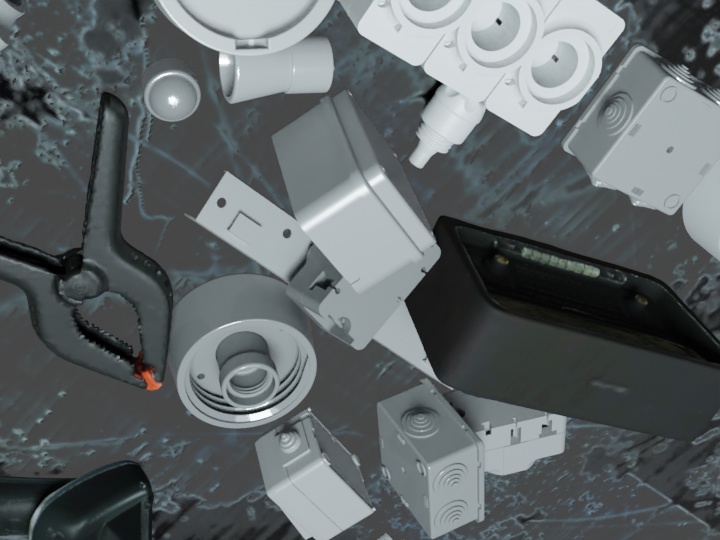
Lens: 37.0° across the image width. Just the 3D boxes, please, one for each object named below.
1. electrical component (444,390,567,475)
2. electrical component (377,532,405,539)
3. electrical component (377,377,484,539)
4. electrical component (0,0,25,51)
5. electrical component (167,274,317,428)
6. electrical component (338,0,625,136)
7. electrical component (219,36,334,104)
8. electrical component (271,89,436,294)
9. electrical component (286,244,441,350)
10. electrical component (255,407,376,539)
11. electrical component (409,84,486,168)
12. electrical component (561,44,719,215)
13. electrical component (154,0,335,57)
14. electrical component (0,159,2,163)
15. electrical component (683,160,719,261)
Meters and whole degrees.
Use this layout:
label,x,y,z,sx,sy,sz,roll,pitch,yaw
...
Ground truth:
label,x,y,z,sx,sy,sz,roll,pitch,yaw
electrical component,0.118,0.128,0.876,0.089,0.050,0.055,-12,127,-9
electrical component,0.009,0.264,0.941,0.081,0.043,0.043,-35,129,-14
electrical component,0.054,0.148,0.842,0.048,0.099,0.099,-20,129,-19
electrical component,-0.213,-0.140,0.557,0.056,0.089,0.050,-33,127,7
electrical component,-0.082,0.064,0.762,0.108,0.060,0.108,-8,126,-12
electrical component,0.075,-0.156,0.653,0.150,0.061,0.089,24,114,-30
electrical component,-0.049,-0.124,0.652,0.065,0.044,0.044,-5,126,-20
electrical component,-0.005,-0.051,0.671,0.057,0.113,0.078,-33,128,10
electrical component,0.000,0.000,0.731,0.089,0.056,0.050,-50,123,-10
electrical component,-0.042,0.159,0.841,0.061,0.061,0.096,-33,127,7
electrical component,0.054,-0.094,0.709,0.035,0.035,0.061,23,117,-30
electrical component,0.205,-0.094,0.747,0.100,0.048,0.099,21,117,-29
electrical component,-0.069,-0.173,0.591,0.108,0.060,0.108,-4,103,-19
electrical component,-0.269,-0.080,0.583,0.079,0.063,0.121,-33,115,7
electrical component,0.306,-0.044,0.806,0.108,0.060,0.108,-8,126,-12
